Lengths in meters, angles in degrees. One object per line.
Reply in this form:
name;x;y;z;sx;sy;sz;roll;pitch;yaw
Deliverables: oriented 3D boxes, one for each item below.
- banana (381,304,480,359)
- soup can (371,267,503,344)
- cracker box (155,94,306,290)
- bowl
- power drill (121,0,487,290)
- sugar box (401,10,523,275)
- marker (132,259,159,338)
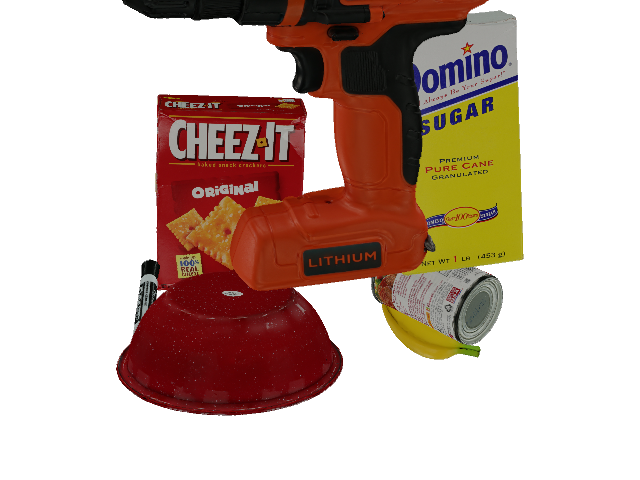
banana;0.107;0.087;1.215;0.069;0.037;0.198;6;24;-24
soup can;0.106;0.045;0.972;0.102;0.068;0.068;26;17;39
cracker box;-0.103;-0.051;1.202;0.164;0.214;0.072;0;23;-9
bowl;-0.063;0.062;0.755;0.162;0.055;0.162;1;19;0
power drill;-0.007;-0.068;0.525;0.184;0.188;0.057;-6;33;-14
sugar box;0.093;-0.068;0.757;0.093;0.176;0.048;-8;21;-5
marker;-0.168;0.057;1.034;0.020;0.020;0.121;0;33;-5
